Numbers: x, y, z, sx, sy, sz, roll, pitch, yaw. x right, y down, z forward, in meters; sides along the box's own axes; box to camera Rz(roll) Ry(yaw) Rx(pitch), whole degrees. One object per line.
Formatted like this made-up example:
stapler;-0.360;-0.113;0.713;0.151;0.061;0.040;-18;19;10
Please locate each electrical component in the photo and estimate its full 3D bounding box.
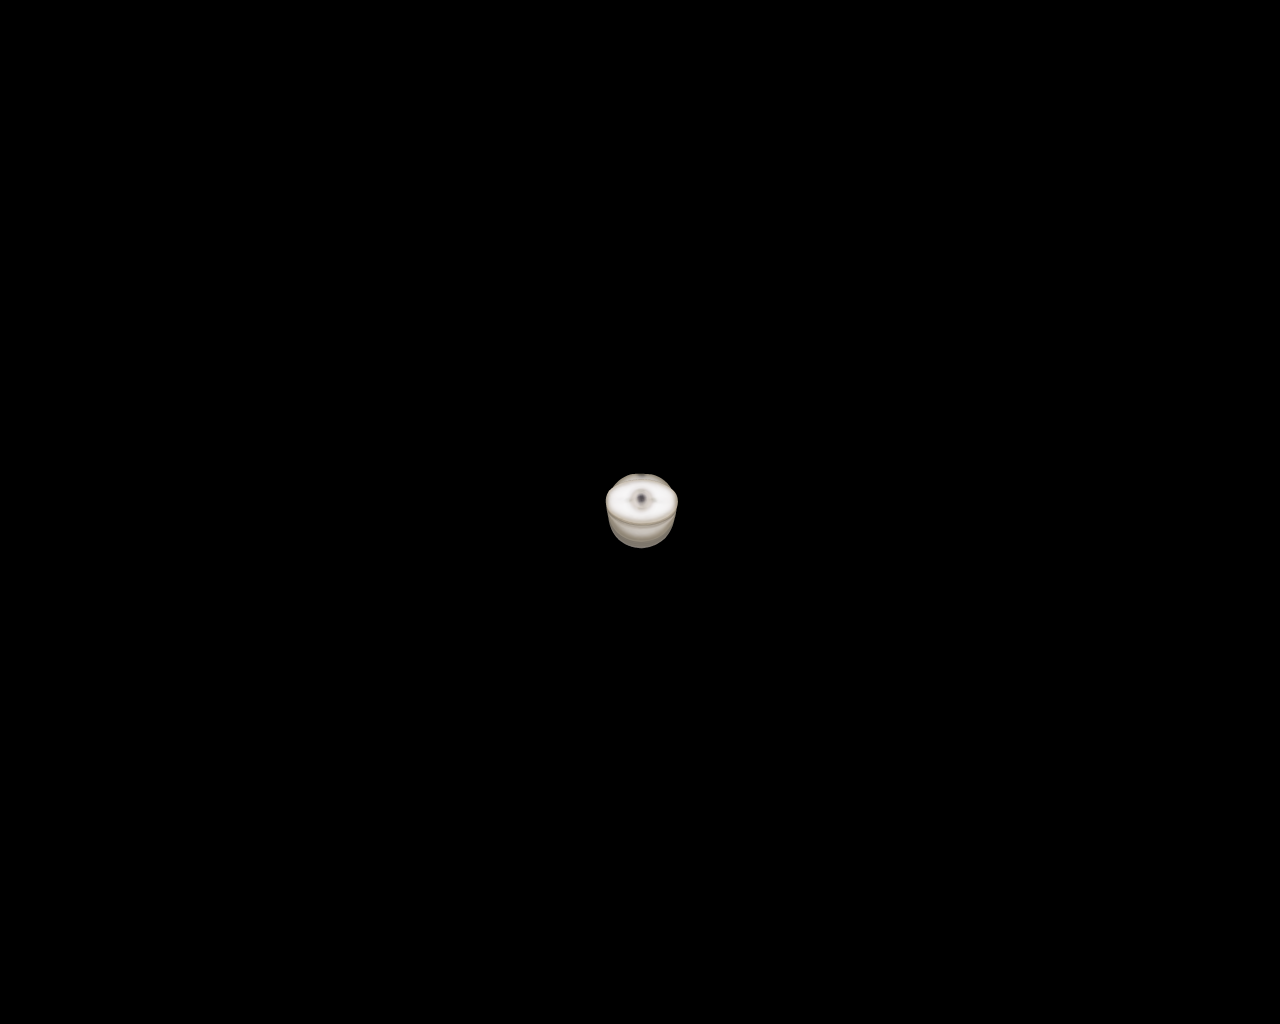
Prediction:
electrical component;0.001;-0.003;0.650;0.043;0.043;0.081;0;-7;0
